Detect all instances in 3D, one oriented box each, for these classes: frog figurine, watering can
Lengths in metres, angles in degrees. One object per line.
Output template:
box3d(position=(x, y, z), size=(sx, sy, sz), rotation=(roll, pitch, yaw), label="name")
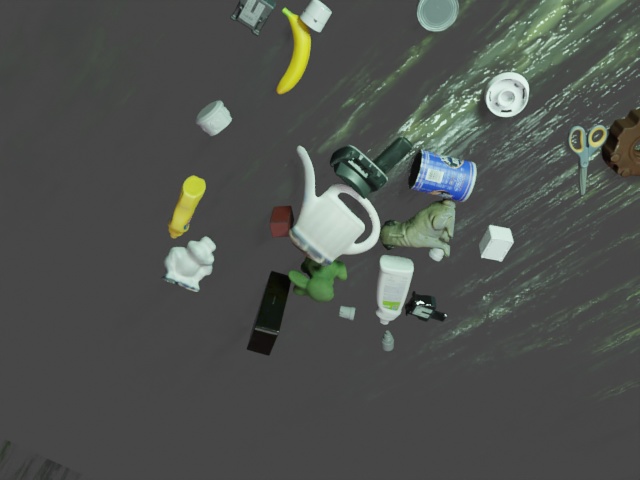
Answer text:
box3d(position=(-0.378, 0.057, 1.514), size=(0.137, 0.122, 0.160), rotation=(27, 88, -5), label="frog figurine")
box3d(position=(0.004, -0.068, 1.360), size=(0.344, 0.105, 0.224), rotation=(42, 95, -22), label="watering can")
